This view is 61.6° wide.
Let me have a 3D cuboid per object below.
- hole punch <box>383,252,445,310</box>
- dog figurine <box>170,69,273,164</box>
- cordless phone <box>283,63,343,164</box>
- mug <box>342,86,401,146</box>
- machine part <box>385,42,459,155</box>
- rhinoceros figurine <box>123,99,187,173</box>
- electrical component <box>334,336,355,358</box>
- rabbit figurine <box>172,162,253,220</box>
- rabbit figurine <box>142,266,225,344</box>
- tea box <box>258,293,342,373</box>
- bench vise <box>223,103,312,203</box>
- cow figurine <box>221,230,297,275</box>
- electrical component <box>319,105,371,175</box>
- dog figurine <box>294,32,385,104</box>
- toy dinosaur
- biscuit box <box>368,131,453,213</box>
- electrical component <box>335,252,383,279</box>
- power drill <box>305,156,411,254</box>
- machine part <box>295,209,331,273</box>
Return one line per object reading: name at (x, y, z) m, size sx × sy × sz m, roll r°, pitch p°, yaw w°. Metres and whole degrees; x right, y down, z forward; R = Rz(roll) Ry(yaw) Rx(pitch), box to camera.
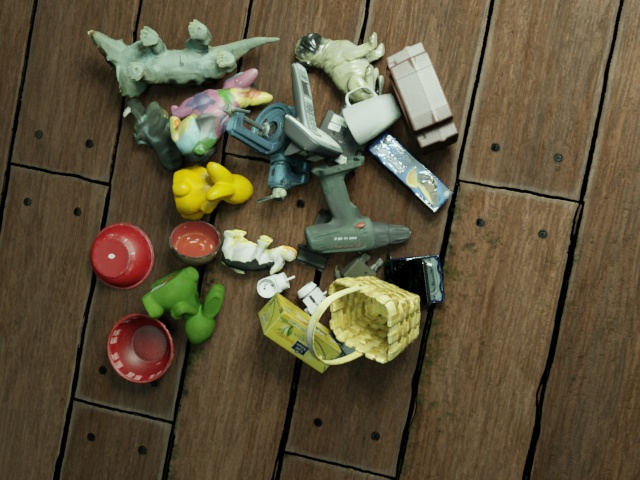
hole punch at (0.205, 0.090, 1.164) m, size 0.116 × 0.092 × 0.142 m, roll -4°, pitch 96°, yaw 43°
dog figurine at (-0.211, -0.279, 1.170) m, size 0.219 × 0.192 × 0.108 m, roll -27°, pitch 132°, yaw 9°
cordless phone at (-0.021, -0.255, 1.095) m, size 0.089 × 0.146 × 0.184 m, roll -8°, pitch 86°, yaw 26°
mug at (0.106, -0.264, 1.104) m, size 0.107 × 0.081 × 0.109 m, roll -23°, pitch 86°, yaw 13°
machine part at (0.206, -0.279, 1.092) m, size 0.087 × 0.201 × 0.201 m, roll -21°, pitch 88°, yaw 11°
rhinoceros figurine at (-0.372, -0.246, 1.237) m, size 0.112 × 0.073 × 0.190 m, roll -35°, pitch 88°, yaw 17°
electrical component at (0.060, 0.228, 1.209) m, size 0.094 × 0.021 × 0.063 m, roll -43°, pitch 86°, yaw 7°
rabbit figurine at (-0.234, -0.119, 1.191) m, size 0.173 × 0.162 × 0.122 m, roll 0°, pitch 78°, yaw -10°
rabbit figurine at (-0.291, 0.150, 1.224) m, size 0.159 × 0.121 × 0.170 m, roll -31°, pitch 105°, yaw 0°
tea box at (-0.044, 0.199, 1.152) m, size 0.169 × 0.098 × 0.068 m, roll 38°, pitch 97°, yaw -21°
bench vise at (-0.116, -0.203, 1.133) m, size 0.129 × 0.240 × 0.223 m, roll 7°, pitch 78°, yaw 40°
cow figurine at (-0.139, 0.039, 1.208) m, size 0.167 × 0.068 × 0.098 m, roll 16°, pitch 98°, yaw 10°
electrical component at (0.054, -0.226, 1.185) m, size 0.115 × 0.058 × 0.134 m, roll 26°, pitch 94°, yaw 4°
dog figurine at (0.036, -0.362, 1.173) m, size 0.191 × 0.121 × 0.172 m, roll 2°, pitch 82°, yaw 19°
toy dinosaur at (-0.298, -0.390, 1.187) m, size 0.405 × 0.192 × 0.131 m, roll -2°, pitch 94°, yaw -9°
biscuit box at (0.194, -0.147, 1.166) m, size 0.203 × 0.063 × 0.059 m, roll 43°, pitch 95°, yaw 4°
electrical component at (0.081, 0.064, 1.195) m, size 0.078 × 0.045 × 0.102 m, roll 32°, pitch 98°, yaw -23°
power drill at (0.073, -0.072, 1.144) m, size 0.232 × 0.086 × 0.207 m, roll -13°, pitch 113°, yaw -6°
machine part at (-0.002, -0.004, 1.206) m, size 0.084 × 0.039 × 0.138 m, roll 23°, pitch 95°, yaw 11°
